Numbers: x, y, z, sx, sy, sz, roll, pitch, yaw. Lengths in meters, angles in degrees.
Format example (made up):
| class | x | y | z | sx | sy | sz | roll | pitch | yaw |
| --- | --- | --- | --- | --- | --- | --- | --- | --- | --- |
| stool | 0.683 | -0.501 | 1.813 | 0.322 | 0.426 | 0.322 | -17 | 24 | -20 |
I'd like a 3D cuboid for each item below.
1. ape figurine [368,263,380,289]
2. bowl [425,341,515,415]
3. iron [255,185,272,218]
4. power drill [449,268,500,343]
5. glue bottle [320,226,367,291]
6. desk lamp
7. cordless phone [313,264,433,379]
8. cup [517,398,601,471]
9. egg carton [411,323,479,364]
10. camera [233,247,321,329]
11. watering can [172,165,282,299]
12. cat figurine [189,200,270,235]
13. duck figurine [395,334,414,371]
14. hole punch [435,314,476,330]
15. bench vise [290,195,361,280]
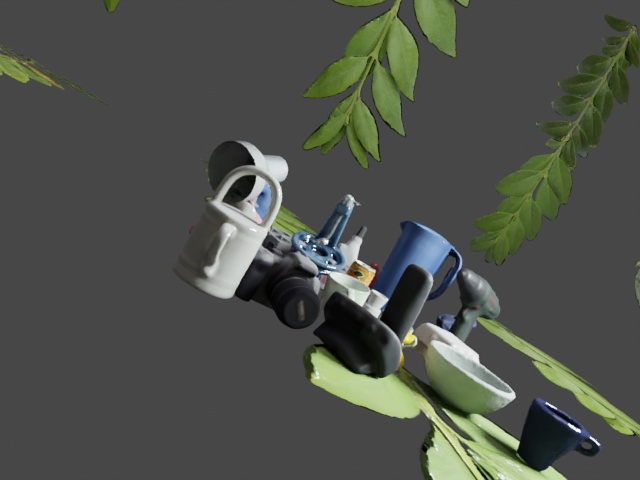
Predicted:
| class | x | y | z | sx | sy | sz | roll | pitch | yaw |
| --- | --- | --- | --- | --- | --- | --- | --- | --- | --- |
| ape figurine | 0.131 | 0.104 | 1.536 | 0.077 | 0.092 | 0.076 | 32 | 6 | 11 |
| bowl | 0.246 | 0.250 | 0.994 | 0.167 | 0.074 | 0.167 | 30 | 6 | -3 |
| iron | -0.176 | -0.090 | 1.414 | 0.118 | 0.141 | 0.258 | 31 | 6 | 3 |
| power drill | 0.337 | 0.181 | 1.349 | 0.075 | 0.208 | 0.231 | 36 | 8 | 40 |
| glue bottle | 0.057 | 0.043 | 1.296 | 0.078 | 0.173 | 0.037 | 29 | 6 | -12 |
| desk lamp | -0.157 | -0.092 | 1.184 | 0.117 | 0.213 | 0.204 | 33 | 7 | 21 |
| cordless phone | 0.089 | 0.106 | 0.897 | 0.147 | 0.185 | 0.094 | 34 | 7 | 33 |
| cup | 0.368 | 0.322 | 0.904 | 0.117 | 0.095 | 0.092 | 33 | 7 | 19 |
| egg carton | 0.261 | 0.235 | 1.206 | 0.108 | 0.069 | 0.150 | 26 | 7 | -32 |
| camera | -0.055 | 0.071 | 0.896 | 0.143 | 0.101 | 0.136 | 28 | 7 | -22 |
| watering can | -0.131 | -0.022 | 0.852 | 0.101 | 0.194 | 0.172 | 27 | 7 | -26 |
| cat figurine | -0.167 | -0.031 | 1.101 | 0.127 | 0.117 | 0.067 | 31 | 6 | 10 |
| duck figurine | 0.115 | 0.167 | 0.991 | 0.105 | 0.086 | 0.077 | 28 | 7 | -17 |
| hole punch | 0.374 | 0.239 | 1.600 | 0.101 | 0.091 | 0.109 | 31 | 6 | 6 |
| bench vise | 0.001 | -0.001 | 1.175 | 0.122 | 0.219 | 0.207 | 29 | 6 | -15 |
